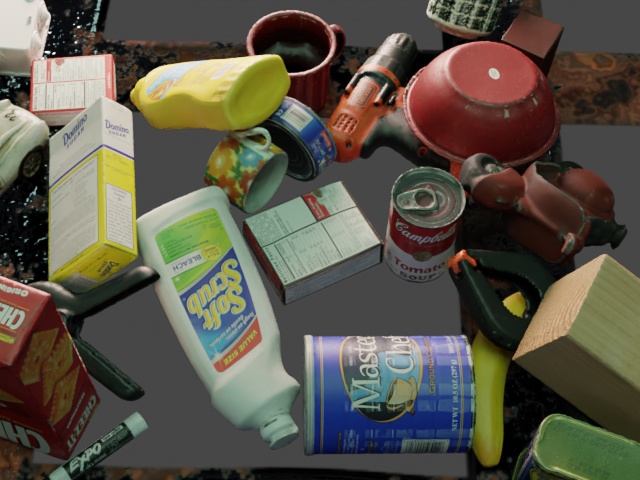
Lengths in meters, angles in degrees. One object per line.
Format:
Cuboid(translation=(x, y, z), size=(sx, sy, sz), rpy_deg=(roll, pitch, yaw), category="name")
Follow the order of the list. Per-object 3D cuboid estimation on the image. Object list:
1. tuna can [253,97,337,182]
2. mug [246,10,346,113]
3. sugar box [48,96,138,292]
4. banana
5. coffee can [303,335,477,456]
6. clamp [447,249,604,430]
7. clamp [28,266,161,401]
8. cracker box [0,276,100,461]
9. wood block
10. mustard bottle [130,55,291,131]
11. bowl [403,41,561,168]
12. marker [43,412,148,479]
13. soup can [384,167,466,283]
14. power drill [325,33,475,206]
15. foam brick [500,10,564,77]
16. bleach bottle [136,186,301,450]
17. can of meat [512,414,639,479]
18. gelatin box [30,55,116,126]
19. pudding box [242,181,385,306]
Cuboid(translation=(-0.026, -0.100, 1.075), size=(0.086, 0.086, 0.033), rpy_deg=(35, 65, 19), category="tuna can")
Cuboid(translation=(-0.021, -0.187, 1.132), size=(0.117, 0.081, 0.093), rpy_deg=(-36, 65, -22), category="mug")
Cuboid(translation=(-0.220, -0.043, 1.030), size=(0.048, 0.093, 0.176), rpy_deg=(27, 45, -39), category="sugar box")
Cuboid(translation=(0.169, 0.111, 0.974), size=(0.070, 0.037, 0.197), rpy_deg=(26, 61, 15), category="banana")
Cuboid(translation=(0.056, 0.133, 0.918), size=(0.140, 0.103, 0.103), rpy_deg=(0, 58, -2), category="coffee can")
Cuboid(translation=(0.209, 0.068, 0.969), size=(0.210, 0.036, 0.164), rpy_deg=(40, 58, -5), category="clamp")
Cuboid(translation=(-0.226, 0.088, 0.967), size=(0.171, 0.039, 0.120), rpy_deg=(-5, 72, 13), category="clamp")
Cuboid(translation=(-0.282, 0.093, 0.869), size=(0.164, 0.214, 0.072), rpy_deg=(19, 61, 10), category="cracker box")
Cuboid(translation=(0.281, 0.117, 0.901), size=(0.206, 0.091, 0.090), rpy_deg=(36, 61, -4), category="wood block")
Cuboid(translation=(-0.127, -0.148, 1.082), size=(0.192, 0.058, 0.096), rpy_deg=(6, 41, 42), category="mustard bottle")
Cuboid(translation=(0.166, -0.147, 1.062), size=(0.162, 0.055, 0.162), rpy_deg=(2, 52, -3), category="bowl")
Cuboid(translation=(-0.203, 0.191, 0.923), size=(0.121, 0.020, 0.020), rpy_deg=(-35, 65, -21), category="marker")
Cuboid(translation=(0.097, -0.013, 1.012), size=(0.068, 0.102, 0.068), rpy_deg=(1, 57, -1), category="soup can")
Cuboid(translation=(0.114, -0.128, 1.115), size=(0.188, 0.057, 0.184), rpy_deg=(23, 60, 15), category="power drill")
Cuboid(translation=(0.221, -0.197, 1.148), size=(0.051, 0.078, 0.053), rpy_deg=(29, 61, 14), category="foam brick")
Cuboid(translation=(-0.081, 0.074, 0.977), size=(0.102, 0.068, 0.251), rpy_deg=(-24, 63, -13), category="bleach bottle")
Cuboid(translation=(0.220, 0.196, 0.894), size=(0.102, 0.084, 0.057), rpy_deg=(19, 59, 10), category="can of meat")
Cuboid(translation=(-0.263, -0.159, 1.139), size=(0.089, 0.030, 0.073), rpy_deg=(-5, 59, -5), category="gelatin box")
Cuboid(translation=(-0.007, 0.001, 1.039), size=(0.113, 0.039, 0.090), rpy_deg=(-24, 61, -14), category="pudding box")
